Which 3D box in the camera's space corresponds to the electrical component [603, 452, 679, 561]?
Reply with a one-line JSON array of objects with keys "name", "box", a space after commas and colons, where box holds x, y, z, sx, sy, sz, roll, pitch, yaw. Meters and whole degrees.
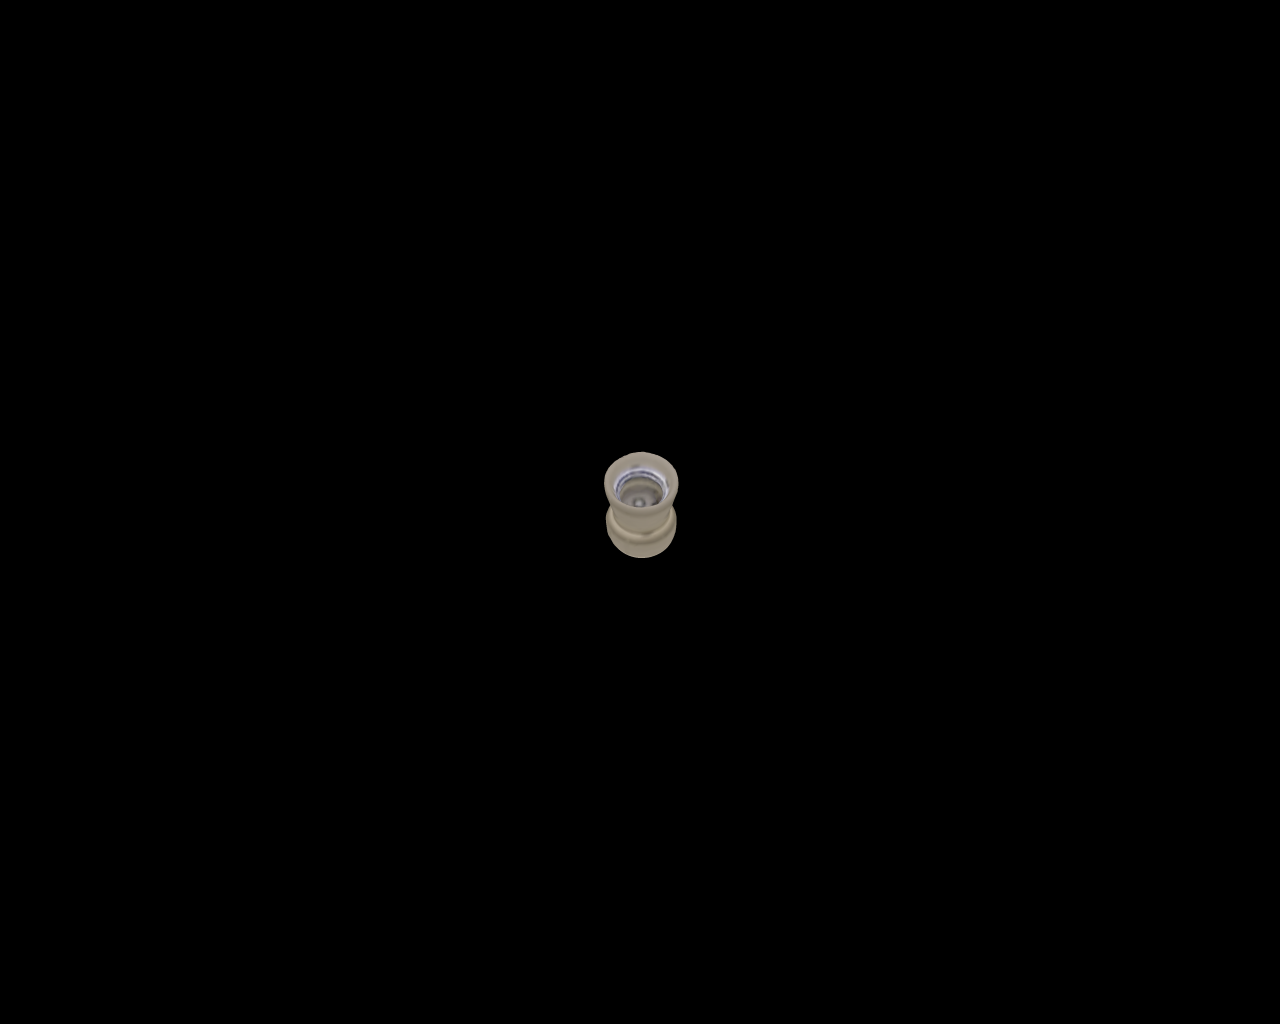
[{"name": "electrical component", "box": [0.001, -0.003, 0.650, 0.045, 0.045, 0.055, 0, -37, 0]}]
